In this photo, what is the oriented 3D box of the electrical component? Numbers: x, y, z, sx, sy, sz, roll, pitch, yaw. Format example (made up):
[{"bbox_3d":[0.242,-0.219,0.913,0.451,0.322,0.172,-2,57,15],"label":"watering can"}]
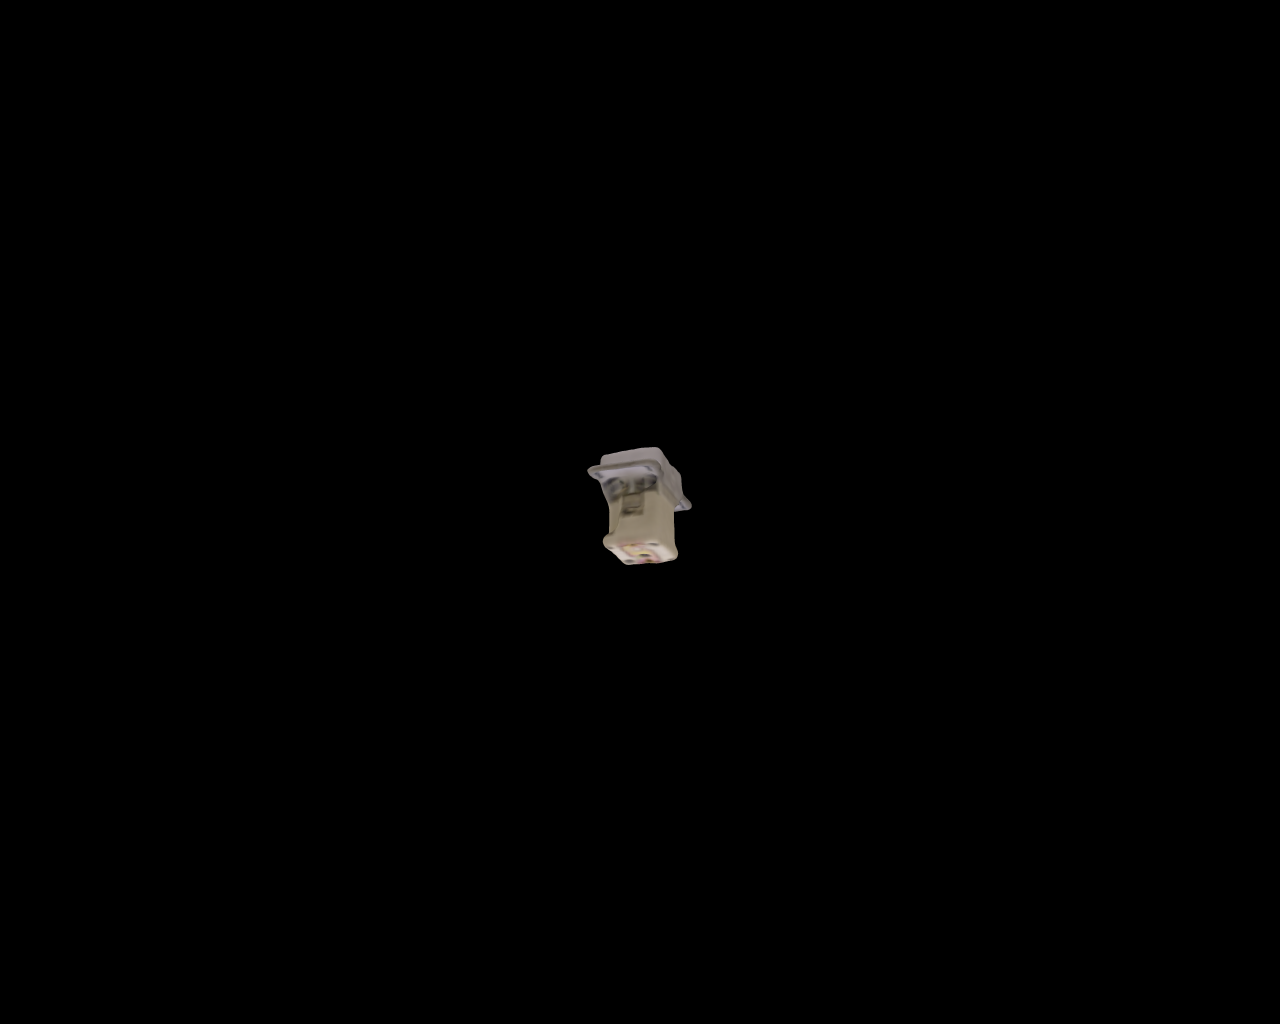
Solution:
[{"bbox_3d":[0.001,-0.003,0.650,0.042,0.064,0.081,-7,-21,18],"label":"electrical component"}]
